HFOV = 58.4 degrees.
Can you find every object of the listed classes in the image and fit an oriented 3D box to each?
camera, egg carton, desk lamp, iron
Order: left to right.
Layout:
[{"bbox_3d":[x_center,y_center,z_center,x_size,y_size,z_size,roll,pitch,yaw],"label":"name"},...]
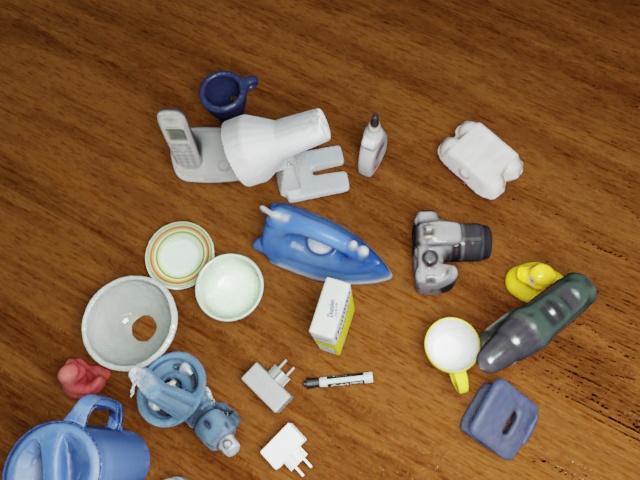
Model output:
[{"bbox_3d":[-0.056,-0.154,1.022,0.203,0.213,0.118,-12,72,-1],"label":"desk lamp"},{"bbox_3d":[0.009,0.004,1.006,0.258,0.141,0.119,19,74,9],"label":"iron"},{"bbox_3d":[0.233,0.017,1.012,0.136,0.101,0.143,0,72,3],"label":"camera"},{"bbox_3d":[0.300,-0.150,1.078,0.107,0.069,0.150,-43,75,-10],"label":"egg carton"}]

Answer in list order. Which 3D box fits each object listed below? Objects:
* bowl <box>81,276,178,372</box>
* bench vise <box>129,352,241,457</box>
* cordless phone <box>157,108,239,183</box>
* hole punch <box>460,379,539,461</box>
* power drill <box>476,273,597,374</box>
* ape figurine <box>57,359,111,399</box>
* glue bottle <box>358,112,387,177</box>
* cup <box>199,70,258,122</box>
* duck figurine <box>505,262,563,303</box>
[{"bbox_3d":[-0.324,0.151,1.011,0.167,0.075,0.167,-1,72,3],"label":"bowl"},{"bbox_3d":[-0.207,0.247,0.899,0.207,0.220,0.121,22,75,10],"label":"bench vise"},{"bbox_3d":[-0.214,-0.180,1.052,0.147,0.185,0.094,-2,72,2],"label":"cordless phone"},{"bbox_3d":[0.297,0.289,0.928,0.101,0.091,0.109,31,77,12],"label":"hole punch"},{"bbox_3d":[0.324,0.145,0.910,0.230,0.208,0.075,-36,74,-8],"label":"power drill"},{"bbox_3d":[-0.414,0.234,0.980,0.076,0.092,0.077,-37,74,-8],"label":"ape figurine"},{"bbox_3d":[0.097,-0.182,1.044,0.037,0.173,0.078,22,75,10],"label":"glue bottle"},{"bbox_3d":[-0.171,-0.277,1.128,0.118,0.095,0.091,-27,73,-5],"label":"cup"},{"bbox_3d":[0.383,0.069,0.996,0.104,0.086,0.077,10,73,6],"label":"duck figurine"}]
